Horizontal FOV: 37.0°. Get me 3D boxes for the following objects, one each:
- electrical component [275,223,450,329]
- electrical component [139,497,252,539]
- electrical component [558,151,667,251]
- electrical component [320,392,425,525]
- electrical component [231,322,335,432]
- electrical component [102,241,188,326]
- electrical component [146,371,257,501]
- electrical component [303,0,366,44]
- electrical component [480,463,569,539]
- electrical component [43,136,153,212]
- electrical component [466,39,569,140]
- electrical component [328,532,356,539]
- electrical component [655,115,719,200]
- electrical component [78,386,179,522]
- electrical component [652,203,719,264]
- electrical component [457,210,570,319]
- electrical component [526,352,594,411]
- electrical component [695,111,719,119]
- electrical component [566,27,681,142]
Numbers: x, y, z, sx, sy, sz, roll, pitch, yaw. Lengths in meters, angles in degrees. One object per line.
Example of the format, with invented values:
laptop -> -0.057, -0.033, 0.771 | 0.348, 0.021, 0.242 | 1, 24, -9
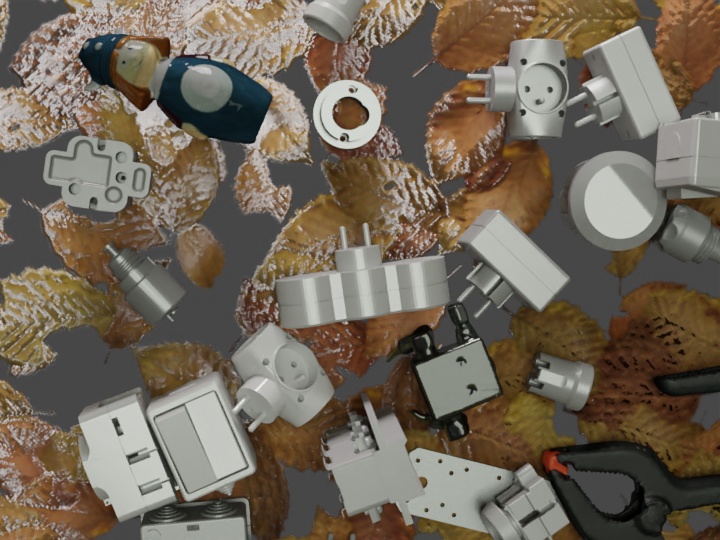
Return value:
electrical component -> 0.000, 0.000, 0.863 | 0.138, 0.052, 0.073 | -8, 94, -6
electrical component -> -0.131, 0.235, 0.866 | 0.100, 0.048, 0.099 | -4, 94, -6
electrical component -> 0.206, -0.057, 0.883 | 0.080, 0.051, 0.080 | 0, 94, -6
electrical component -> 0.007, 0.148, 0.839 | 0.063, 0.121, 0.078 | -19, 95, -2
electrical component -> -0.071, 0.094, 0.855 | 0.077, 0.044, 0.079 | 47, 51, -7
electrical component -> -0.172, 0.009, 0.851 | 0.040, 0.040, 0.078 | -44, 97, -2
electrical component -> -0.123, 0.138, 0.854 | 0.062, 0.061, 0.096 | -23, 96, -4
electrical component -> -0.018, -0.210, 0.856 | 0.040, 0.040, 0.046 | 30, 84, -7
electrical component -> 0.134, 0.203, 0.890 | 0.055, 0.048, 0.066 | -32, 96, -11
electrical component -> -0.200, -0.074, 0.835 | 0.078, 0.057, 0.058 | 8, 93, -7
electrical component -> 0.125, -0.146, 0.872 | 0.079, 0.044, 0.077 | 0, 93, -6
electrical component -> -0.018, 0.251, 0.877 | 0.066, 0.047, 0.076 | -2, 56, 11
electrical component -> 0.287, -0.083, 0.839 | 0.096, 0.062, 0.061 | 4, 91, -11
electrical component -> -0.186, 0.147, 0.853 | 0.056, 0.050, 0.089 | -21, 96, -5
electrical component -> 0.280, -0.025, 0.895 | 0.062, 0.043, 0.043 | 27, 90, -1
electrical component -> 0.112, 0.006, 0.879 | 0.083, 0.047, 0.075 | 43, 88, -7
electrical component -> 0.166, 0.091, 0.895 | 0.046, 0.040, 0.040 | 18, 91, -1
electrical component -> 0.309, -0.103, 0.897 | 0.081, 0.042, 0.063 | -8, 91, -6
electrical component -> 0.205, -0.143, 0.880 | 0.076, 0.047, 0.083 | -26, 96, -4
